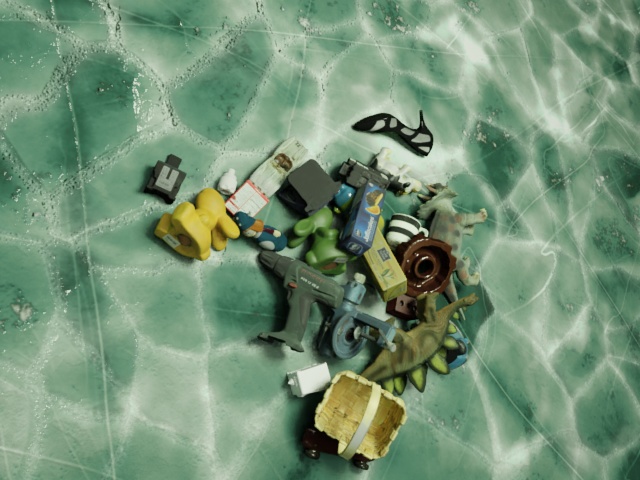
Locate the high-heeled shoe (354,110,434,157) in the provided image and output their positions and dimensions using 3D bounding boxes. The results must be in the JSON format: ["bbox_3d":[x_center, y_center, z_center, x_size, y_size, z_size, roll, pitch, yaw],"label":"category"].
[{"bbox_3d":[0.220,-0.301,1.587,0.249,0.086,0.145,-11,112,-12],"label":"high-heeled shoe"}]

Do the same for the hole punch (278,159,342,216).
[{"bbox_3d":[-0.031,-0.124,1.367,0.116,0.092,0.142,48,53,1],"label":"hole punch"}]

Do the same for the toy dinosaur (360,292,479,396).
[{"bbox_3d":[0.211,0.279,1.335,0.471,0.105,0.198,-31,86,-8],"label":"toy dinosaur"}]

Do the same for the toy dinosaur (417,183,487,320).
[{"bbox_3d":[0.358,0.015,1.529,0.192,0.131,0.404,8,79,-7],"label":"toy dinosaur"}]

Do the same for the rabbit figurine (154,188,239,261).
[{"bbox_3d":[-0.262,-0.046,1.224,0.162,0.122,0.173,37,43,-17],"label":"rabbit figurine"}]

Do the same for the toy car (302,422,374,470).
[{"bbox_3d":[0.049,0.477,1.264,0.202,0.053,0.089,20,86,-21],"label":"toy car"}]

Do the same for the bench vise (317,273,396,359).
[{"bbox_3d":[0.096,0.195,1.278,0.128,0.241,0.223,45,71,-39],"label":"bench vise"}]

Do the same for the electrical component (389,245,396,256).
[{"bbox_3d":[0.172,0.050,1.460,0.102,0.045,0.078,16,41,-26],"label":"electrical component"}]

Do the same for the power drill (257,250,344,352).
[{"bbox_3d":[-0.073,0.148,1.264,0.232,0.086,0.207,19,68,12],"label":"power drill"}]

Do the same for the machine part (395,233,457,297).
[{"bbox_3d":[0.275,0.070,1.432,0.179,0.056,0.179,-5,108,-15],"label":"machine part"}]

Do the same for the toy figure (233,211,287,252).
[{"bbox_3d":[-0.144,-0.021,1.282,0.154,0.064,0.058,31,23,-40],"label":"toy figure"}]

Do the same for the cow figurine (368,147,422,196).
[{"bbox_3d":[0.211,-0.176,1.529,0.167,0.068,0.098,39,67,-8],"label":"cow figurine"}]

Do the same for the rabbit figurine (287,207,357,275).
[{"bbox_3d":[-0.003,-0.004,1.362,0.159,0.121,0.170,-2,58,-21],"label":"rabbit figurine"}]

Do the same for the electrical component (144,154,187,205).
[{"bbox_3d":[-0.350,-0.149,1.242,0.075,0.048,0.119,29,66,-18],"label":"electrical component"}]

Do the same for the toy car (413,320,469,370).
[{"bbox_3d":[0.333,0.264,1.455,0.161,0.109,0.103,53,34,8],"label":"toy car"}]

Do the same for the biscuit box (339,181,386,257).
[{"bbox_3d":[0.107,-0.053,1.321,0.063,0.059,0.203,31,49,-13],"label":"biscuit box"}]

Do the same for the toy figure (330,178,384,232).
[{"bbox_3d":[0.093,-0.081,1.430,0.180,0.082,0.089,46,33,-12],"label":"toy figure"}]

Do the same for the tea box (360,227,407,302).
[{"bbox_3d":[0.152,0.060,1.357,0.068,0.098,0.170,-26,65,-3],"label":"tea box"}]

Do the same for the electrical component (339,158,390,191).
[{"bbox_3d":[0.116,-0.169,1.441,0.134,0.115,0.058,27,102,-2],"label":"electrical component"}]

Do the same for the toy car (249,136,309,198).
[{"bbox_3d":[-0.107,-0.185,1.373,0.073,0.056,0.202,44,60,-10],"label":"toy car"}]
